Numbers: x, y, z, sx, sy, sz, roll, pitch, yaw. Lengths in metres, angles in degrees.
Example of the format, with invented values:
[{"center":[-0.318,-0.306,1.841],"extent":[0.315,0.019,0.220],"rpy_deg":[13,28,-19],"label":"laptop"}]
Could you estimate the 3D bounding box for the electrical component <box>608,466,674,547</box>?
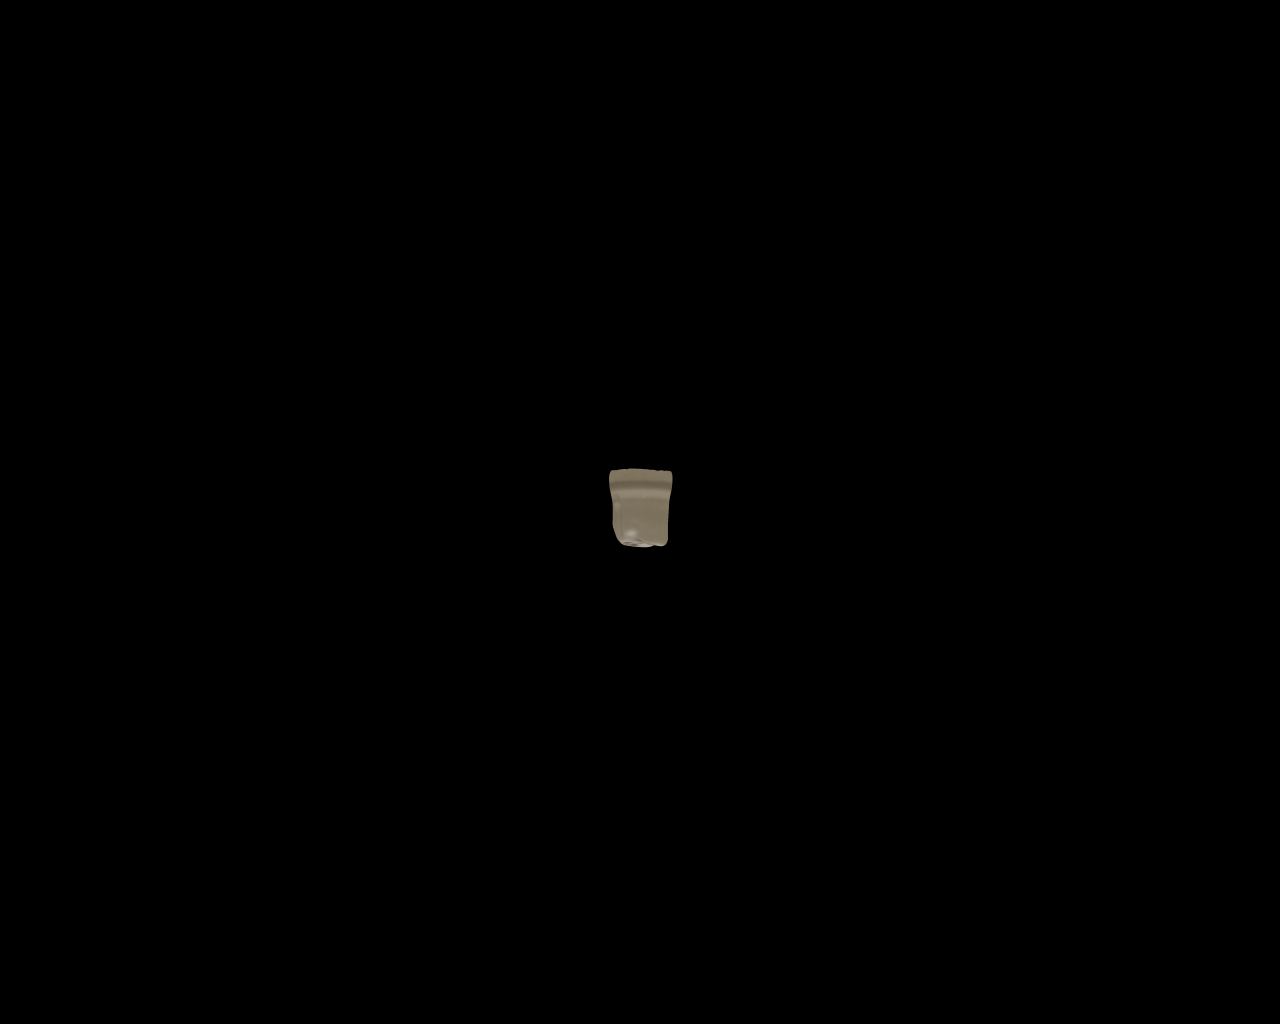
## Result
[{"center":[0.001,-0.003,0.650],"extent":[0.040,0.046,0.040],"rpy_deg":[0,-5,0],"label":"electrical component"}]
